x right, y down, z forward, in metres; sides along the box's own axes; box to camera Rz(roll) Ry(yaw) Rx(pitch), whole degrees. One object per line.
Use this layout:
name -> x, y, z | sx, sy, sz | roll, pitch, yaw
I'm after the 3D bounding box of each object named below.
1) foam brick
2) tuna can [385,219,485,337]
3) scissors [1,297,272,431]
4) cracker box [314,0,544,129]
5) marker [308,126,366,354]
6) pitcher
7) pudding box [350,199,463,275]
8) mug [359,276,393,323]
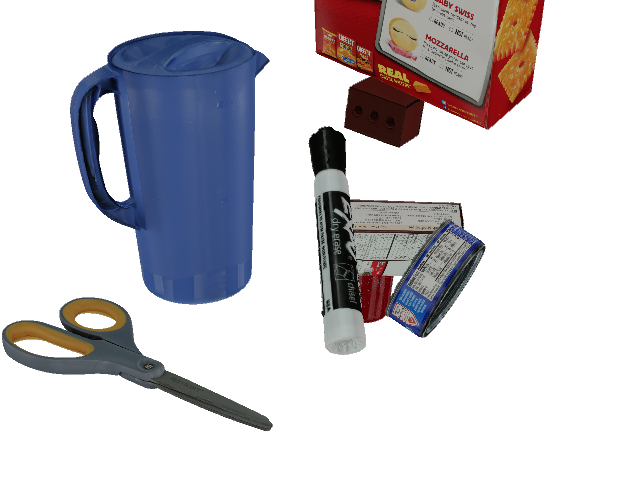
foam brick -> 0.074, -0.150, 1.240 | 0.078, 0.053, 0.051 | 23, 33, 25
tuna can -> 0.085, 0.029, 0.786 | 0.034, 0.086, 0.086 | 34, 9, 13
scissors -> -0.114, 0.077, 0.716 | 0.202, 0.016, 0.096 | 11, 27, 12
cracker box -> 0.076, -0.206, 0.748 | 0.164, 0.214, 0.072 | 29, 51, 28
marker -> 0.007, -0.004, 0.514 | 0.020, 0.121, 0.020 | -4, -30, -2
pitcher -> -0.132, -0.064, 0.997 | 0.149, 0.243, 0.145 | 6, 28, 13
pudding box -> 0.072, -0.001, 1.023 | 0.113, 0.039, 0.090 | 0, -30, -10
mug -> 0.058, 0.047, 1.289 | 0.117, 0.081, 0.093 | 1, 23, -10
